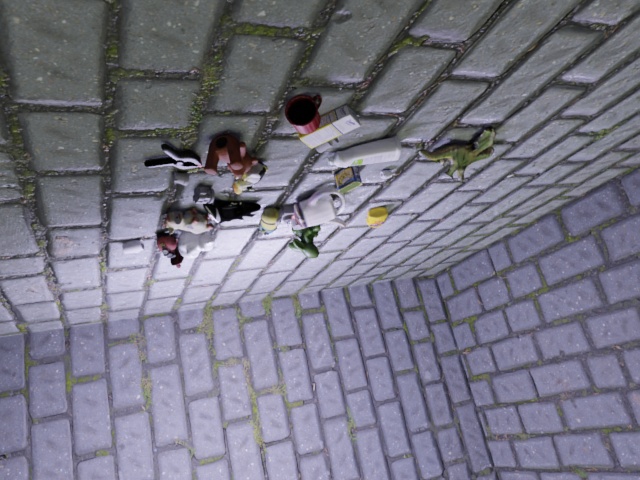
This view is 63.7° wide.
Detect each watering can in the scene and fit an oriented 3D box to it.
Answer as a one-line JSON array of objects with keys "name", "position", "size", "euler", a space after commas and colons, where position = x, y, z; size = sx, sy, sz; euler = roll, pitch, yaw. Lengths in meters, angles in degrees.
[{"name": "watering can", "position": [0.007, -0.109, 2.173], "size": [0.224, 0.106, 0.341], "euler": [-19, 152, -2]}]

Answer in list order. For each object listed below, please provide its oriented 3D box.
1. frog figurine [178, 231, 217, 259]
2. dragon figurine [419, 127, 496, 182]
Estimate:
[{"name": "frog figurine", "position": [-0.509, 0.011, 2.127], "size": [0.159, 0.140, 0.121], "euler": [-5, 144, 47]}, {"name": "dragon figurine", "position": [0.546, -0.347, 1.942], "size": [0.240, 0.124, 0.409], "euler": [-42, 154, 23]}]
